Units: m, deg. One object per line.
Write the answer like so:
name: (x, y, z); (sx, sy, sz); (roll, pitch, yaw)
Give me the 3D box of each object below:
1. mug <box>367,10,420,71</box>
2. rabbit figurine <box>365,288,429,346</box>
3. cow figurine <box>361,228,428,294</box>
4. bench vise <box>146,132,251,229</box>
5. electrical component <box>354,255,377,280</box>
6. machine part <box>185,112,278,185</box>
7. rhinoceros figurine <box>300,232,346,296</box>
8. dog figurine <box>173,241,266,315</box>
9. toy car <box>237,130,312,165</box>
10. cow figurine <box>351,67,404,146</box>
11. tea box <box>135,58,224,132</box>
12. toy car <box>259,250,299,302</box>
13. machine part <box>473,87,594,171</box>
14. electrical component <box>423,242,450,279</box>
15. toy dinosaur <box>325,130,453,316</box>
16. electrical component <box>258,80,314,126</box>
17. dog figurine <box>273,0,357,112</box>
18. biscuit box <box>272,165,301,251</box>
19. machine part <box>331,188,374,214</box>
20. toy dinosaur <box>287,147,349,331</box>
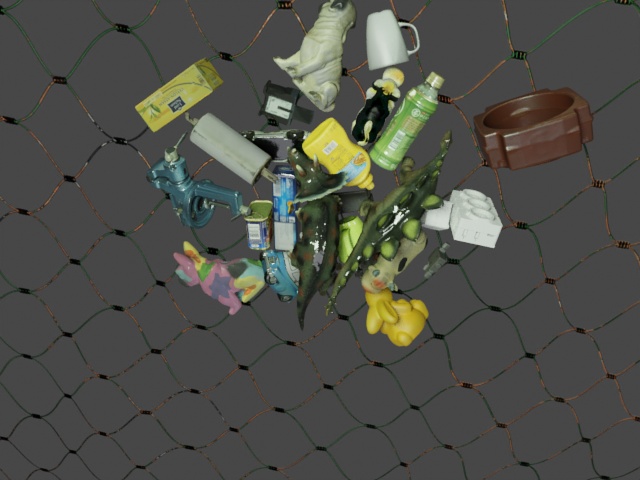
mug: (0.141, -0.405, 1.079); (0.110, 0.081, 0.107); (-11, 107, 17)
rabbit figurine: (0.170, 0.182, 1.354); (0.122, 0.162, 0.173); (-35, 92, 33)
cow figurine: (0.173, 0.048, 1.250); (0.085, 0.127, 0.195); (42, 91, -5)
bench vise: (-0.271, -0.111, 1.240); (0.241, 0.129, 0.223); (15, 127, 18)
electrical component: (0.126, 0.064, 1.340); (0.102, 0.045, 0.078); (-21, 91, 8)
machine part: (-0.193, -0.197, 1.165); (0.243, 0.079, 0.079); (35, 116, 0)
rhinoceros figurine: (0.006, 0.047, 1.315); (0.073, 0.112, 0.190); (-19, 127, -3)
dog figurine: (-0.258, 0.075, 1.356); (0.219, 0.108, 0.191); (41, 115, -12)
toy car: (-0.110, -0.211, 1.220); (0.202, 0.056, 0.073); (0, 111, 5)
cow figurine: (0.121, -0.282, 1.134); (0.068, 0.098, 0.167); (26, 117, 0)
tea box: (-0.303, -0.314, 1.163); (0.170, 0.098, 0.068); (-29, 110, 20)
toy car: (-0.078, 0.075, 1.318); (0.103, 0.109, 0.161); (-21, 144, 5)
machine part: (0.421, -0.221, 1.074); (0.202, 0.201, 0.087); (-15, 117, 13)
electrical component: (0.285, 0.049, 1.305); (0.021, 0.063, 0.094); (32, 115, -10)
toy dinosaur: (0.149, -0.041, 1.160); (0.105, 0.199, 0.471); (34, 95, -12)
electrical component: (-0.070, -0.292, 1.172); (0.119, 0.048, 0.074); (15, 126, -1)
dog figurine: (0.027, -0.378, 1.104); (0.190, 0.121, 0.172); (-43, 140, 6)
biscuit box: (-0.080, -0.075, 1.281); (0.059, 0.063, 0.202); (4, 117, 5)
machine part: (0.057, -0.093, 1.272); (0.139, 0.039, 0.084); (-3, 111, 9)
toy dinosaur: (-0.008, 0.002, 1.153); (0.131, 0.192, 0.404); (1, 87, -1)
